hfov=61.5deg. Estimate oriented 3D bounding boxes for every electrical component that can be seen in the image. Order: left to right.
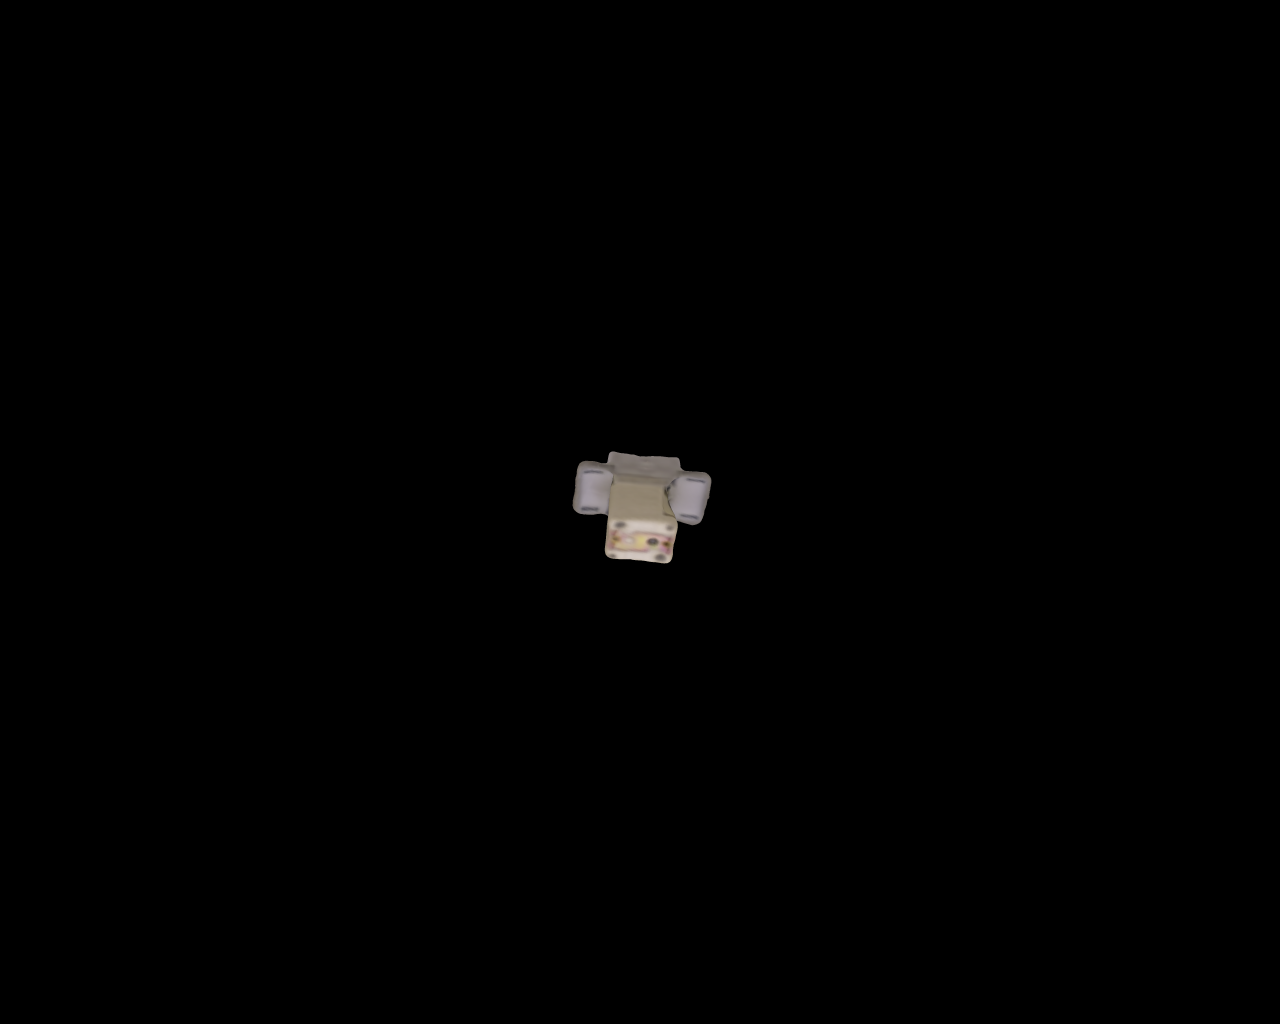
[{"bbox_3d":[0.001,-0.003,0.650,0.081,0.042,0.064,4,44,-4],"label":"electrical component"}]
